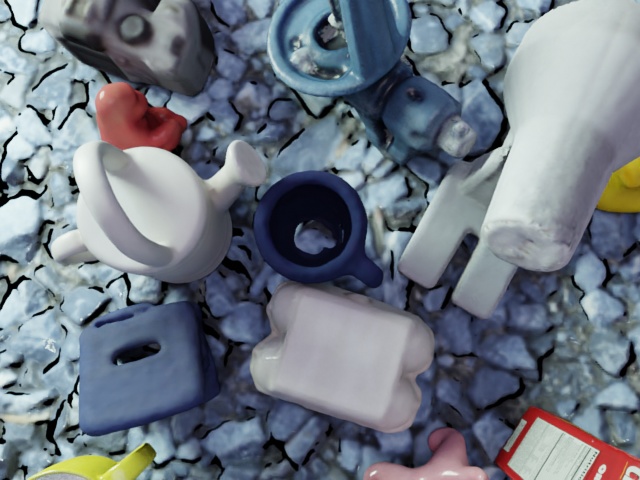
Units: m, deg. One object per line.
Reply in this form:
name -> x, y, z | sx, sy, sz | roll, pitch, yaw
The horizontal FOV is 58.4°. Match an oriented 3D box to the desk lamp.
desk lamp -> 0.161, -0.045, 0.437 | 0.118, 0.213, 0.203 | 28, 84, 5

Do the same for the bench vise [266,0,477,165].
bench vise -> 0.047, -0.158, 0.450 | 0.207, 0.220, 0.121 | 24, 84, 4

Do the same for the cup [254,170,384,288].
cup -> 0.005, 0.002, 0.494 | 0.117, 0.095, 0.092 | 38, 85, 5

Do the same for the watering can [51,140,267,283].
watering can -> -0.129, -0.026, 0.450 | 0.101, 0.194, 0.173 | 44, 86, 6

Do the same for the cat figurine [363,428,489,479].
cat figurine -> 0.078, 0.214, 0.456 | 0.128, 0.118, 0.067 | -30, 83, -2

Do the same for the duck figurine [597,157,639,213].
duck figurine -> 0.293, -0.069, 0.502 | 0.104, 0.086, 0.077 | -23, 83, -2

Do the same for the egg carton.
egg carton -> 0.020, 0.098, 0.495 | 0.150, 0.069, 0.107 | 16, 84, 3

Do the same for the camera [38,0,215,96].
camera -> -0.165, -0.223, 0.521 | 0.143, 0.101, 0.137 | 19, 84, 3

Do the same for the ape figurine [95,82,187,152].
ape figurine -> -0.169, -0.110, 0.512 | 0.076, 0.092, 0.078 | -36, 84, -3

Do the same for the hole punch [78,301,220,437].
hole punch -> -0.150, 0.105, 0.486 | 0.108, 0.091, 0.101 | -16, 83, -1
